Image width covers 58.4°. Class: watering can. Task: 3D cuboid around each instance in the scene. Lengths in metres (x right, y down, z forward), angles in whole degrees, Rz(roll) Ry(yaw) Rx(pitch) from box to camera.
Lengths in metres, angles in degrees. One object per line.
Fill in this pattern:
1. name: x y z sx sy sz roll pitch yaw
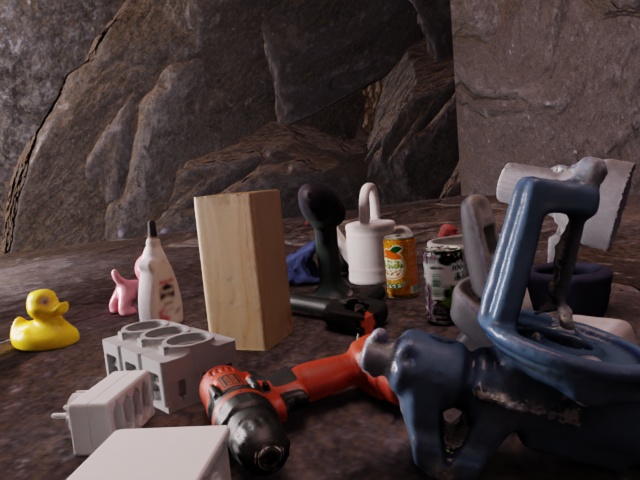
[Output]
1. watering can: 0.092 -0.015 1.131 0.173 0.194 0.101 -5 7 1

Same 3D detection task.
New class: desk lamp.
1. desk lamp: 0.331 -0.006 0.805 0.202 0.213 0.118 -1 8 33

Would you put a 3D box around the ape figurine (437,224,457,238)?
1. ape figurine: 0.272 0.012 1.209 0.076 0.092 0.078 -1 8 27

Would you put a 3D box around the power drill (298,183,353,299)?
1. power drill: 0.009 0.004 0.980 0.075 0.208 0.230 -4 7 8

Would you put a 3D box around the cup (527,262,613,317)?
1. cup: 0.286 0.076 0.659 0.091 0.095 0.118 -2 8 26

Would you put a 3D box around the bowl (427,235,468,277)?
1. bowl: 0.288 0.034 1.087 0.167 0.075 0.167 -5 7 1

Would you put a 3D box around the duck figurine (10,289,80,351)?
1. duck figurine: -0.419 0.117 0.863 0.104 0.086 0.078 -3 7 16

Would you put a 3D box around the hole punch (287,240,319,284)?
1. hole punch: -0.036 0.042 1.182 0.101 0.091 0.109 -4 7 9

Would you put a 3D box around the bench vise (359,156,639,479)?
1. bench vise: 0.134 0.057 0.397 0.207 0.220 0.121 -6 7 -8

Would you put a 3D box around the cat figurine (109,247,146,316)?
1. cat figurine: -0.328 0.069 1.062 0.067 0.118 0.128 1 9 41

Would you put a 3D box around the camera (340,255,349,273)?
1. camera: 0.094 0.019 1.242 0.137 0.101 0.142 -9 8 -27

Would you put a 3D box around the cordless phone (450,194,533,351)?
1. cordless phone: 0.209 0.035 0.670 0.093 0.185 0.148 0 8 33

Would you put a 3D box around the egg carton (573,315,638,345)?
1. egg carton: 0.218 0.112 0.511 0.107 0.069 0.151 1 9 41

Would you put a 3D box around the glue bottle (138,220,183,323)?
1. glue bottle: -0.255 0.055 0.895 0.037 0.173 0.078 -2 8 20
